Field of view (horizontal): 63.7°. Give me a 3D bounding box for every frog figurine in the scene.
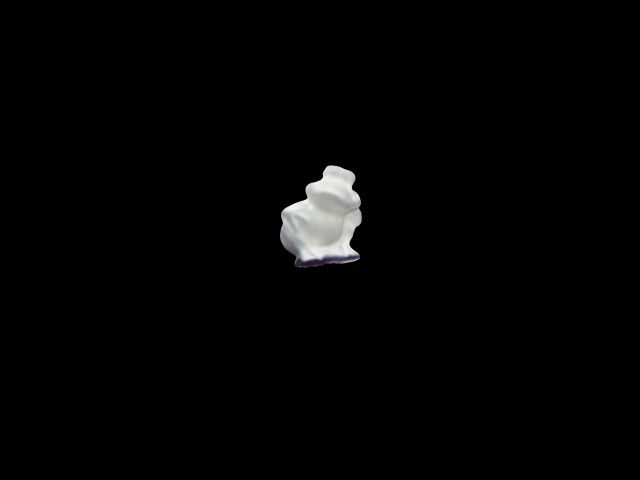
[{"bbox_3d":[0.003,-0.043,0.850,0.137,0.159,0.123,-1,6,-7],"label":"frog figurine"}]
